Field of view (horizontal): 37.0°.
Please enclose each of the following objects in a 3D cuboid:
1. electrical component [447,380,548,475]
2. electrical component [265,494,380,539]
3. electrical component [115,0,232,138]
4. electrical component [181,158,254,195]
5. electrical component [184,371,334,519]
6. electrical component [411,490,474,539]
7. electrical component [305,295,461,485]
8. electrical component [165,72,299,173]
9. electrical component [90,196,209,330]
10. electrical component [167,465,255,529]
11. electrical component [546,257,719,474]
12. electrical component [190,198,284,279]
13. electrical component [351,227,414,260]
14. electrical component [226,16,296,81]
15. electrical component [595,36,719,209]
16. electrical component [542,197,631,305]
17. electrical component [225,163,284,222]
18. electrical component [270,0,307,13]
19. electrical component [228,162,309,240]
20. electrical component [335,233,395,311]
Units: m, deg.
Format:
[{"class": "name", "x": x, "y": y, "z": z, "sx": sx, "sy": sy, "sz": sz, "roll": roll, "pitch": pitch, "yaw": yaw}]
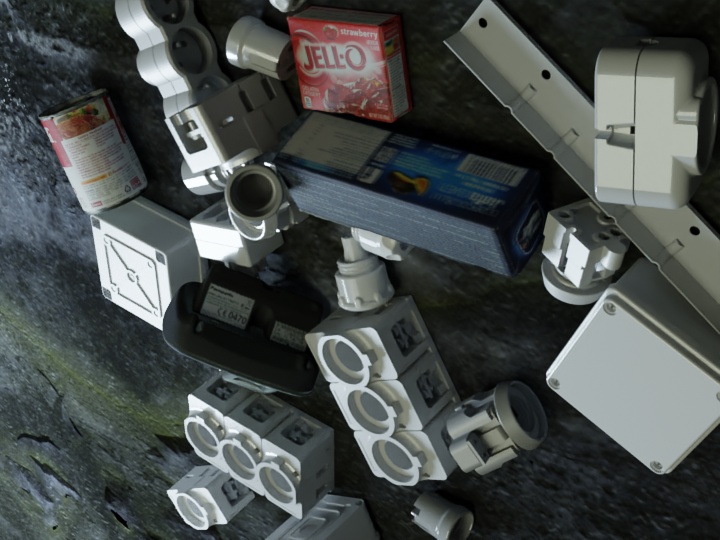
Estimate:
[{"class": "electrical component", "x": 0.111, "y": 0.122, "z": 0.852, "sx": 0.057, "sy": 0.078, "sz": 0.058, "roll": -33, "pitch": 95, "yaw": 32}, {"class": "electrical component", "x": -0.043, "y": 0.283, "z": 1.085, "sx": 0.078, "sy": 0.113, "sz": 0.057, "roll": -4, "pitch": 113, "yaw": 45}, {"class": "electrical component", "x": -0.161, "y": -0.175, "z": 0.897, "sx": 0.074, "sy": 0.052, "sz": 0.138, "roll": -6, "pitch": 115, "yaw": 46}, {"class": "electrical component", "x": -0.121, "y": -0.088, "z": 0.934, "sx": 0.078, "sy": 0.040, "sz": 0.040, "roll": -5, "pitch": 115, "yaw": 45}, {"class": "electrical component", "x": -0.104, "y": 0.178, "z": 1.104, "sx": 0.150, "sy": 0.062, "sz": 0.089, "roll": 25, "pitch": 134, "yaw": 28}, {"class": "electrical component", "x": 0.075, "y": 0.228, "z": 0.990, "sx": 0.046, "sy": 0.040, "sz": 0.040, "roll": 26, "pitch": 135, "yaw": 37}, {"class": "electrical component", "x": 0.026, "y": 0.105, "z": 0.924, "sx": 0.089, "sy": 0.062, "sz": 0.150, "roll": -9, "pitch": 112, "yaw": 47}, {"class": "electrical component", "x": -0.099, "y": -0.116, "z": 0.853, "sx": 0.050, "sy": 0.089, "sz": 0.055, "roll": -10, "pitch": 111, "yaw": 47}, {"class": "electrical component", "x": -0.206, "y": -0.006, "z": 1.065, "sx": 0.109, "sy": 0.056, "sz": 0.108, "roll": 26, "pitch": 134, "yaw": 28}, {"class": "electrical component", "x": -0.176, "y": 0.261, "z": 1.240, "sx": 0.089, "sy": 0.056, "sz": 0.050, "roll": -16, "pitch": 107, "yaw": 49}, {"class": "electrical component", "x": 0.199, "y": 0.066, "z": 0.733, "sx": 0.109, "sy": 0.056, "sz": 0.108, "roll": 40, "pitch": 139, "yaw": 14}, {"class": "electrical component", "x": -0.106, "y": -0.018, "z": 0.968, "sx": 0.066, "sy": 0.047, "sz": 0.076, "roll": 11, "pitch": 126, "yaw": 38}, {"class": "electrical component", "x": 0.013, "y": -0.035, "z": 0.844, "sx": 0.062, "sy": 0.043, "sz": 0.043, "roll": 22, "pitch": 133, "yaw": 32}, {"class": "electrical component", "x": -0.074, "y": -0.170, "z": 0.829, "sx": 0.046, "sy": 0.040, "sz": 0.040, "roll": 25, "pitch": 134, "yaw": 20}, {"class": "electrical component", "x": 0.175, "y": -0.087, "z": 0.633, "sx": 0.059, "sy": 0.054, "sz": 0.095, "roll": 9, "pitch": 119, "yaw": 28}, {"class": "electrical component", "x": 0.150, "y": -0.010, "z": 0.727, "sx": 0.066, "sy": 0.048, "sz": 0.055, "roll": 50, "pitch": 149, "yaw": 38}, {"class": "electrical component", "x": -0.081, "y": -0.064, "z": 0.838, "sx": 0.044, "sy": 0.044, "sz": 0.065, "roll": 60, "pitch": -177, "yaw": -11}, {"class": "electrical component", "x": -0.064, "y": -0.219, "z": 0.785, "sx": 0.061, "sy": 0.035, "sz": 0.035, "roll": 47, "pitch": 141, "yaw": 9}, {"class": "electrical component", "x": -0.077, "y": -0.056, "z": 0.905, "sx": 0.048, "sy": 0.055, "sz": 0.066, "roll": 19, "pitch": 131, "yaw": 33}, {"class": "electrical component", "x": 0.000, "y": 0.000, "z": 0.884, "sx": 0.048, "sy": 0.048, "sz": 0.062, "roll": 3, "pitch": 114, "yaw": 42}]
